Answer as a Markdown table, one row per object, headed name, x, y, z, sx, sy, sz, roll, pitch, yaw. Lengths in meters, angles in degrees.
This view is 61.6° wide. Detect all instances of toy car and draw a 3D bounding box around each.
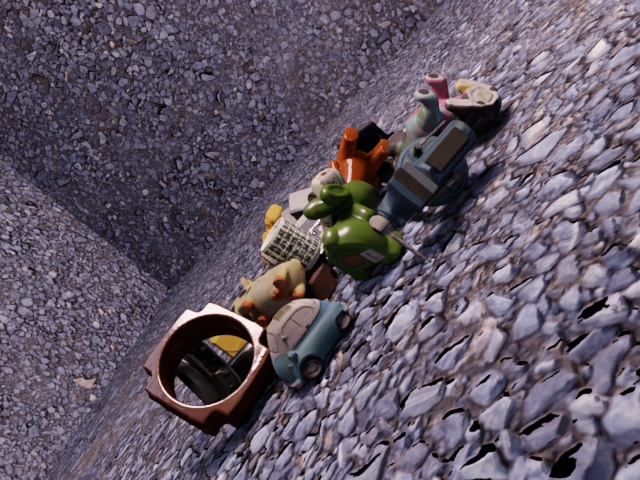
| name | x | y | z | sx | sy | sz | roll | pitch | yaw |
| --- | --- | --- | --- | --- | --- | --- | --- | --- | --- |
| toy car | 0.032 | -0.041 | 1.039 | 0.056 | 0.201 | 0.073 | 15 | 44 | 43 |
| toy car | -0.029 | 0.150 | 0.863 | 0.161 | 0.103 | 0.109 | -54 | 15 | -13 |

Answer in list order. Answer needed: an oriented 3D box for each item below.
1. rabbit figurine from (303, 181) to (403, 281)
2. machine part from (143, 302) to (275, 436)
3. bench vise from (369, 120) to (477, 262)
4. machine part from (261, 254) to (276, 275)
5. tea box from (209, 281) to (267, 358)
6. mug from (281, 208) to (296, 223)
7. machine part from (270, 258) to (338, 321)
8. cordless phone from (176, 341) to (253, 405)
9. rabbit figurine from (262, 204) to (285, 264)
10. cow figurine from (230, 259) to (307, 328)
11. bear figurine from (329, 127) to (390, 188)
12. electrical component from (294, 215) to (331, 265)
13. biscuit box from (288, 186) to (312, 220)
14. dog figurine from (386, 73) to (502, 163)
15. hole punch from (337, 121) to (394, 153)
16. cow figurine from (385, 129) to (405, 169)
| name | x | y | z | sx | sy | sz | roll | pitch | yaw |
| --- | --- | --- | --- | --- | --- | --- | --- | --- | --- |
| rabbit figurine | 0.051 | -0.035 | 0.947 | 0.121 | 0.159 | 0.170 | -46 | 31 | 46 |
| machine part | -0.194 | 0.229 | 0.970 | 0.201 | 0.201 | 0.087 | -56 | -25 | -30 |
| bench vise | 0.163 | -0.082 | 0.885 | 0.223 | 0.129 | 0.240 | -60 | -6 | -7 |
| machine part | -0.086 | 0.002 | 1.509 | 0.243 | 0.079 | 0.079 | -50 | 13 | -9 |
| tea box | -0.149 | 0.181 | 1.172 | 0.169 | 0.098 | 0.068 | -55 | 13 | -16 |
| mug | -0.044 | -0.028 | 1.434 | 0.081 | 0.109 | 0.107 | -41 | 56 | 55 |
| machine part | -0.039 | 0.115 | 1.091 | 0.179 | 0.056 | 0.179 | -44 | 14 | 14 |
| cordless phone | -0.195 | 0.232 | 1.080 | 0.184 | 0.147 | 0.088 | -46 | -13 | -16 |
| rabbit figurine | -0.132 | -0.007 | 1.618 | 0.162 | 0.122 | 0.173 | 165 | 125 | -72 |
| cow figurine | -0.104 | 0.101 | 1.032 | 0.195 | 0.085 | 0.127 | -37 | 18 | 31 |
| bear figurine | 0.075 | -0.119 | 1.133 | 0.132 | 0.120 | 0.196 | 120 | 165 | -49 |
| electrical component | -0.002 | -0.004 | 1.188 | 0.115 | 0.058 | 0.134 | -48 | 51 | -2 |
| biscuit box | 0.028 | -0.102 | 1.274 | 0.203 | 0.062 | 0.059 | -15 | 64 | 19 |
| dog figurine | 0.228 | -0.195 | 1.026 | 0.219 | 0.192 | 0.108 | 95 | -165 | -47 |
| hole punch | 0.119 | -0.205 | 1.285 | 0.142 | 0.092 | 0.115 | -36 | -25 | 19 |
| cow figurine | 0.192 | -0.202 | 1.208 | 0.167 | 0.068 | 0.098 | -55 | 8 | -35 |
